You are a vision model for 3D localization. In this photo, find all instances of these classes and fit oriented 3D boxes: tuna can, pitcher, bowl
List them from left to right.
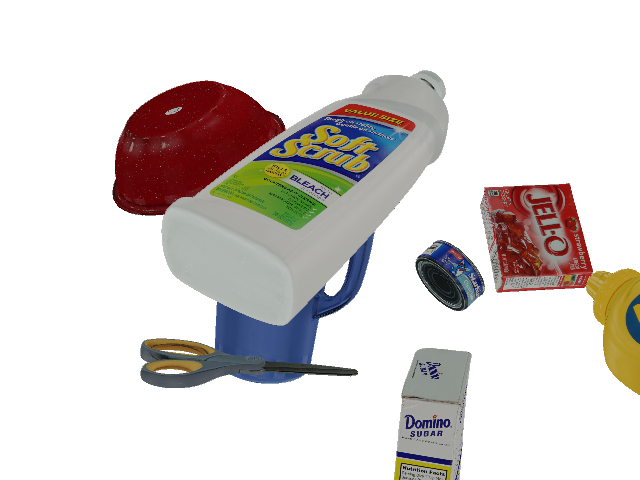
[{"bbox_3d":[-0.114,-0.090,0.910,0.162,0.055,0.162,-16,32,10],"label":"bowl"},{"bbox_3d":[-0.040,0.028,1.148,0.144,0.243,0.149,0,19,-23],"label":"pitcher"},{"bbox_3d":[0.155,0.043,1.289,0.033,0.086,0.086,-40,15,-19],"label":"tuna can"}]

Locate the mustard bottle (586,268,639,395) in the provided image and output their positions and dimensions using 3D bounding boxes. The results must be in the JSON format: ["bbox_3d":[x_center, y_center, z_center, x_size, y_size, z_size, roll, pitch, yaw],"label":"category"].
[{"bbox_3d":[0.226,0.067,0.632,0.096,0.058,0.192,-20,32,-20],"label":"mustard bottle"}]

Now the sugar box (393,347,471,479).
[{"bbox_3d":[0.073,0.172,0.740,0.048,0.176,0.093,4,15,11],"label":"sugar box"}]

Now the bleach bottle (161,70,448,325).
[{"bbox_3d":[0.008,-0.050,0.723,0.103,0.068,0.250,25,46,21],"label":"bleach bottle"}]

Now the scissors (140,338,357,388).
[{"bbox_3d":[-0.074,0.119,0.964,0.202,0.016,0.096,8,17,12],"label":"scissors"}]

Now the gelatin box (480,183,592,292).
[{"bbox_3d":[0.173,-0.003,0.863,0.073,0.089,0.030,-3,-33,-4],"label":"gelatin box"}]
